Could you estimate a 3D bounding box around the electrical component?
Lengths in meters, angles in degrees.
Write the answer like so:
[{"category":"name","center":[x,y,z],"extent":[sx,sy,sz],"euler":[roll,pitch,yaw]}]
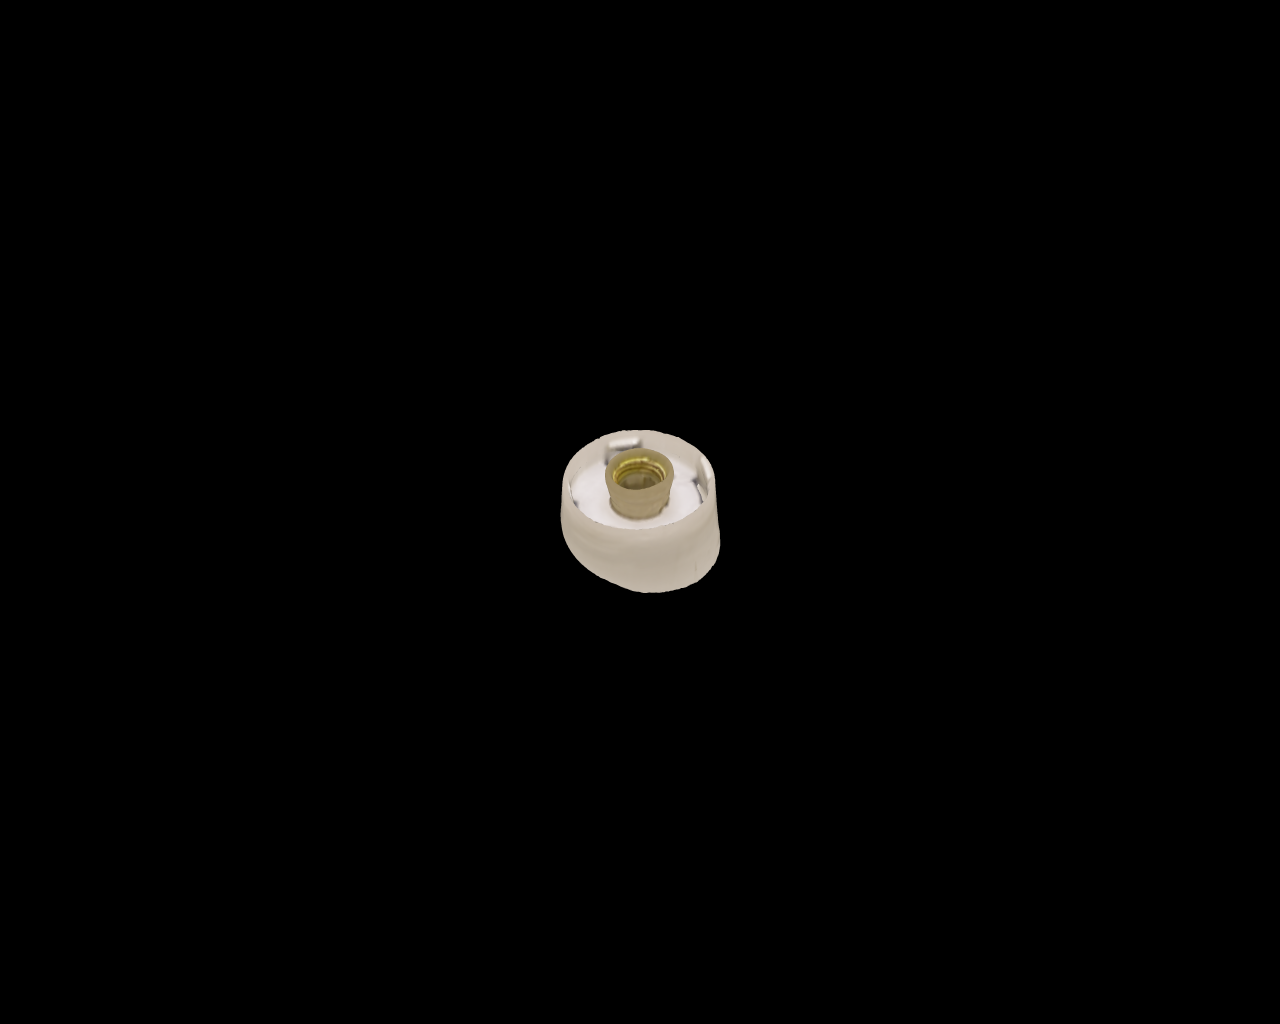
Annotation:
[{"category":"electrical component","center":[0.001,-0.003,0.650],"extent":[0.099,0.064,0.099],"euler":[0,44,0]}]
